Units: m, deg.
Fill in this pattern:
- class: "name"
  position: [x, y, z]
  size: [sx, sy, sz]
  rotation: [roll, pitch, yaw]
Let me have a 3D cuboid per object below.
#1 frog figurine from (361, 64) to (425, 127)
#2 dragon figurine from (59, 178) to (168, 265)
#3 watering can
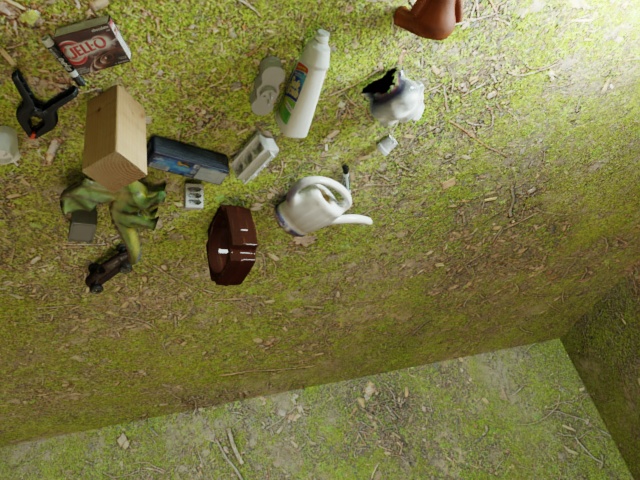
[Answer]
- class: "frog figurine"
  position: [0.198, -0.329, 1.257]
  size: [0.137, 0.125, 0.157]
  rotation: [-45, 127, 8]
- class: "dragon figurine"
  position: [-0.531, -0.086, 1.314]
  size: [0.242, 0.125, 0.402]
  rotation: [14, 125, -27]
- class: "watering can"
  position: [0.005, -0.078, 1.547]
  size: [0.222, 0.106, 0.343]
  rotation: [-28, 144, 20]
